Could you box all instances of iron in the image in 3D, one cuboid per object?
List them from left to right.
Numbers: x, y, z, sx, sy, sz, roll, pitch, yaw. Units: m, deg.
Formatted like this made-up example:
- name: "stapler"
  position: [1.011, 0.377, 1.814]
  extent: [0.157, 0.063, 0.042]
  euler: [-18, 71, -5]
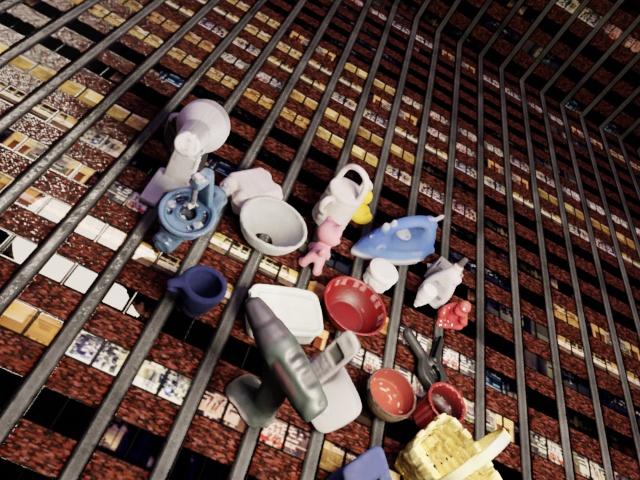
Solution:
- name: "iron"
  position: [0.212, -0.016, 1.518]
  extent: [0.259, 0.141, 0.118]
  euler: [-5, 54, -36]

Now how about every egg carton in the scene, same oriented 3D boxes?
- name: "egg carton"
  position: [-0.169, -0.122, 1.422]
  extent: [0.151, 0.069, 0.107]
  euler: [-20, 64, -43]

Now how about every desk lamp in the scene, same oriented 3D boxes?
- name: "desk lamp"
  position: [-0.297, -0.193, 1.294]
  extent: [0.118, 0.213, 0.203]
  euler: [26, 42, -10]

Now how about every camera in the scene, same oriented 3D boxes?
- name: "camera"
  position: [-0.303, -0.258, 1.438]
  extent: [0.137, 0.100, 0.143]
  euler: [-8, 56, -38]

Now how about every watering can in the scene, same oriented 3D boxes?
- name: "watering can"
  position: [0.066, -0.120, 1.480]
  extent: [0.101, 0.194, 0.173]
  euler: [35, 41, 1]

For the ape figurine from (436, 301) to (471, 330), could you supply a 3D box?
- name: "ape figurine"
  position: [0.347, 0.186, 1.453]
  extent: [0.077, 0.092, 0.076]
  euler: [43, 42, 10]

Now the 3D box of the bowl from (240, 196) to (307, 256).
- name: "bowl"
  position: [-0.119, -0.021, 1.355]
  extent: [0.168, 0.074, 0.167]
  euler: [18, 43, -18]

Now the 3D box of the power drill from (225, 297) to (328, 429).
- name: "power drill"
  position: [-0.091, 0.239, 1.025]
  extent: [0.229, 0.208, 0.076]
  euler: [48, 43, 15]

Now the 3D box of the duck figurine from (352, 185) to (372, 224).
- name: "duck figurine"
  position: [0.115, -0.103, 1.579]
  extent: [0.078, 0.086, 0.104]
  euler: [-12, 59, -40]

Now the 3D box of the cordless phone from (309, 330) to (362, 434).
- name: "cordless phone"
  position: [0.035, 0.270, 1.097]
  extent: [0.094, 0.185, 0.147]
  euler: [-11, 58, -39]

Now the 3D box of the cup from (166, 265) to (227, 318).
- name: "cup"
  position: [-0.252, 0.110, 1.128]
  extent: [0.118, 0.095, 0.091]
  euler: [6, 48, -29]

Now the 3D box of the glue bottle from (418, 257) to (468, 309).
- name: "glue bottle"
  position: [0.323, 0.100, 1.456]
  extent: [0.078, 0.173, 0.037]
  euler: [47, 43, 15]

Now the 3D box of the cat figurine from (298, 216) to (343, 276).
- name: "cat figurine"
  position: [0.013, 0.005, 1.385]
  extent: [0.067, 0.117, 0.128]
  euler: [31, 41, -4]

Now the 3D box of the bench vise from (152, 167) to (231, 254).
- name: "bench vise"
  position: [-0.262, -0.092, 1.218]
  extent: [0.121, 0.219, 0.207]
  euler: [27, 41, -8]

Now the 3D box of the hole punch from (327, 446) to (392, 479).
- name: "hole punch"
  position: [0.085, 0.443, 1.037]
  extent: [0.109, 0.091, 0.101]
  euler: [-16, 62, -42]
